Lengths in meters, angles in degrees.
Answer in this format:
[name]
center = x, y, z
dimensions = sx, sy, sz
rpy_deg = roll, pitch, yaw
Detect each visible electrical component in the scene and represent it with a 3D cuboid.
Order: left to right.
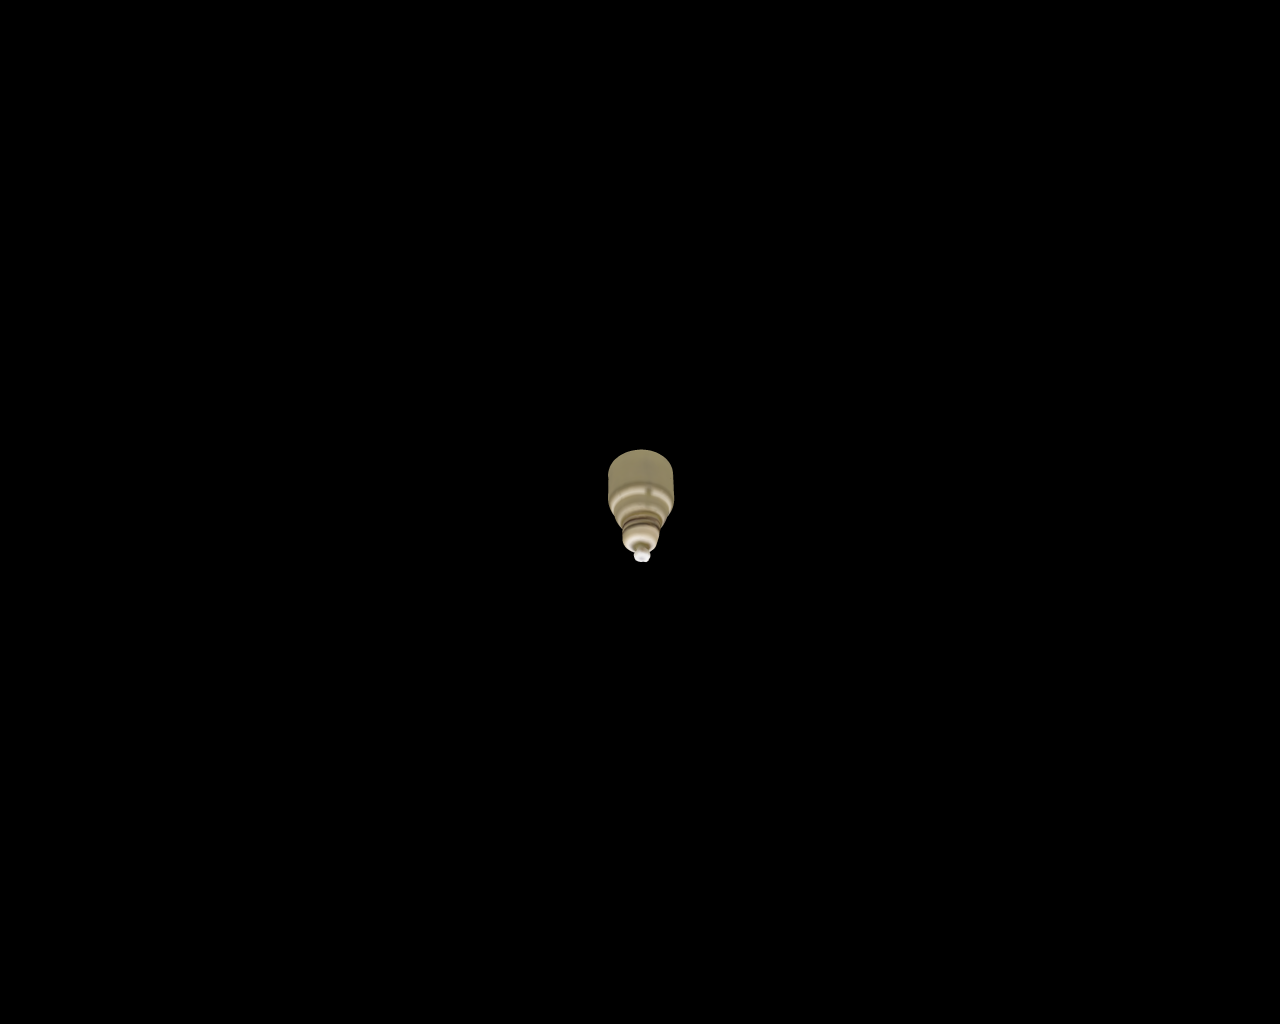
[electrical component]
center = 0.001, -0.003, 0.650
dimensions = 0.040, 0.078, 0.040
rpy_deg = 0, -40, 0
